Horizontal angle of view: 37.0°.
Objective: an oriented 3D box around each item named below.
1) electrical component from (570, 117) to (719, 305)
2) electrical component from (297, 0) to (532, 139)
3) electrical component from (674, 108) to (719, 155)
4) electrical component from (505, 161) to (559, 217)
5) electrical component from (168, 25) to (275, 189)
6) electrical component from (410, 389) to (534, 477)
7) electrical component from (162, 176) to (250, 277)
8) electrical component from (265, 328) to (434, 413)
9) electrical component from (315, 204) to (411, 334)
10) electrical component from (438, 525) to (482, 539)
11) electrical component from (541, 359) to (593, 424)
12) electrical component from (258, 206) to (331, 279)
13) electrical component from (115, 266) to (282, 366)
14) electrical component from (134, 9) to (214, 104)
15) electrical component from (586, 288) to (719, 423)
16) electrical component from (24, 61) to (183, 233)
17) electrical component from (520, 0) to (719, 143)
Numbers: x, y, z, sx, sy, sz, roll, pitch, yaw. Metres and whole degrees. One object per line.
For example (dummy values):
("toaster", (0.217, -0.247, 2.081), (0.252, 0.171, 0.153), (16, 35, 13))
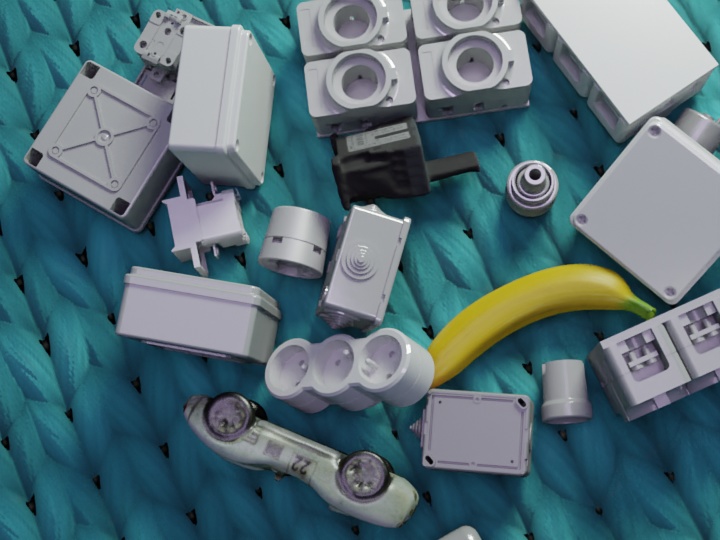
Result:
("electrical component", (0.245, -0.049, 0.857), (0.109, 0.056, 0.108), (41, 112, 11))
("electrical component", (0.046, -0.185, 0.919), (0.186, 0.060, 0.105), (-8, 78, 3))
("electrical component", (0.270, -0.098, 0.893), (0.040, 0.040, 0.078), (34, 101, 11))
("electrical component", (0.142, -0.070, 0.886), (0.043, 0.062, 0.043), (-1, 78, 5))
("electrical component", (-0.114, -0.134, 0.899), (0.056, 0.108, 0.108), (4, 79, 9))
("electrical component", (0.088, 0.130, 0.855), (0.096, 0.061, 0.061), (2, 79, 13))
("electrical component", (-0.130, -0.039, 0.915), (0.064, 0.042, 0.081), (-13, 78, 1))
("electrical component", (-0.001, 0.088, 0.862), (0.138, 0.074, 0.052), (-9, 61, 33))
("electrical component", (0.000, 0.000, 0.867), (0.048, 0.099, 0.099), (17, 80, -5))
("electrical component", (0.089, 0.248, 0.831), (0.059, 0.053, 0.095), (-30, 78, -1))
("electrical component", (0.165, 0.098, 0.863), (0.040, 0.040, 0.046), (-3, 73, 4))
("electrical component", (-0.053, -0.023, 0.899), (0.055, 0.055, 0.047), (11, 76, 7))
("electrical component", (-0.127, 0.040, 0.864), (0.109, 0.108, 0.056), (9, 82, 7))
("electrical component", (-0.164, -0.191, 0.937), (0.042, 0.064, 0.081), (26, 82, 11))
("electrical component", (0.262, 0.059, 0.835), (0.150, 0.089, 0.061), (-24, 77, 0))
("electrical component", (-0.212, -0.106, 0.928), (0.109, 0.056, 0.108), (29, 82, 10))
("electrical component", (0.213, -0.194, 0.906), (0.089, 0.061, 0.150), (-34, 78, -2))
